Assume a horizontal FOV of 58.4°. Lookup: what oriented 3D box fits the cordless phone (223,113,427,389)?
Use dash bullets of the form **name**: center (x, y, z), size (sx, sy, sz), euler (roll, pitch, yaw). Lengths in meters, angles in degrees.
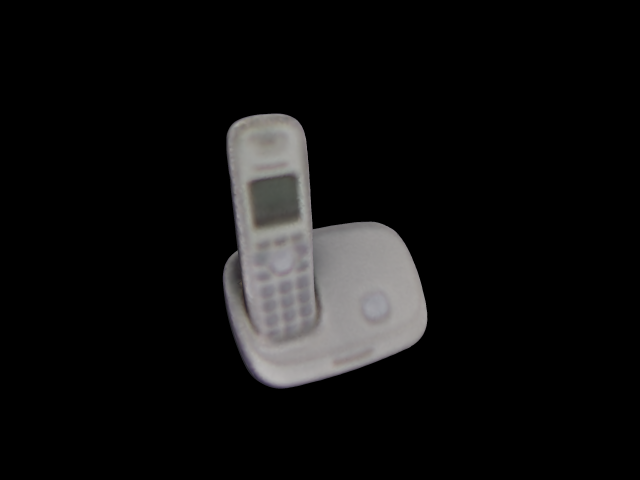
- **cordless phone**: center (0.004, 0.001, 0.400), size (0.148, 0.185, 0.093), euler (-14, 32, -23)
